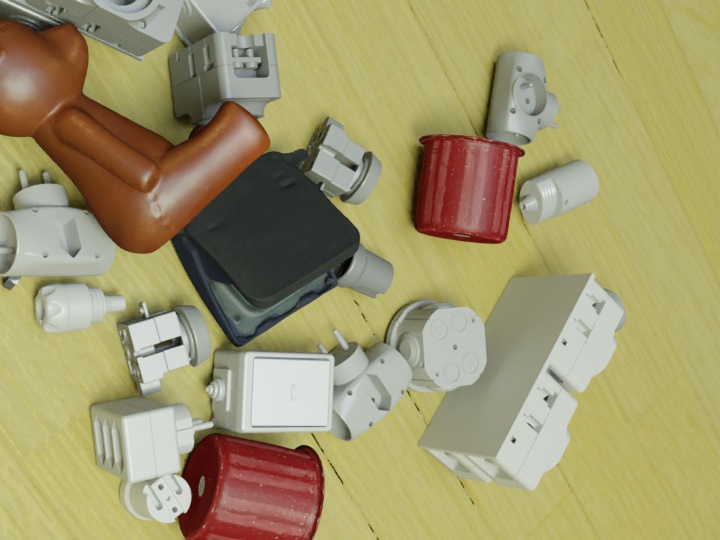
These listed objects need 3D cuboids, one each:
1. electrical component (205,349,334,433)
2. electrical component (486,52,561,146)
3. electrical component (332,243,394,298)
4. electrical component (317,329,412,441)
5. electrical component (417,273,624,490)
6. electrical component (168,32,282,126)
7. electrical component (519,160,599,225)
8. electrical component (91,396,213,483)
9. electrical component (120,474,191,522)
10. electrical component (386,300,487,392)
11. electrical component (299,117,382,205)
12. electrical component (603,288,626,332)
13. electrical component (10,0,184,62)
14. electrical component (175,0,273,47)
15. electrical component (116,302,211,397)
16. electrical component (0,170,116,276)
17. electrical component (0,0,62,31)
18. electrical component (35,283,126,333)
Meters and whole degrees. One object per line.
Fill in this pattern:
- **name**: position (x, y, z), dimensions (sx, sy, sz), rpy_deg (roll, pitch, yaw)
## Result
- **electrical component**: position (-0.071, 0.093, 0.829), dimensions (0.096, 0.061, 0.061), rpy_deg (5, 85, -33)
- **electrical component**: position (0.158, -0.154, 1.003), dimensions (0.079, 0.044, 0.077), rpy_deg (15, 79, -32)
- **electrical component**: position (0.000, 0.000, 0.895), dimensions (0.046, 0.040, 0.040), rpy_deg (26, 74, -35)
- **electrical component**: position (-0.007, 0.086, 0.882), dimensions (0.077, 0.043, 0.079), rpy_deg (-42, 110, -28)
- **electrical component**: position (0.145, 0.097, 0.944), dimensions (0.060, 0.105, 0.186), rpy_deg (42, 66, -24)
- **electrical component**: position (-0.102, -0.139, 0.804), dimensions (0.050, 0.089, 0.055), rpy_deg (-7, 91, -33)
- **electrical component**: position (0.182, -0.072, 1.015), dimensions (0.081, 0.043, 0.043), rpy_deg (-23, 100, -32)
- **electrical component**: position (-0.145, 0.117, 0.775), dimensions (0.077, 0.066, 0.047), rpy_deg (-8, 95, -33)
- **electrical component**: position (-0.148, 0.163, 0.783), dimensions (0.040, 0.046, 0.040), rpy_deg (2, 86, -33)
- **electrical component**: position (0.067, 0.066, 0.927), dimensions (0.080, 0.051, 0.080), rpy_deg (2, 86, -33)
- **electrical component**: position (-0.016, -0.084, 0.885), dimensions (0.055, 0.048, 0.066), rpy_deg (29, 72, -21)
- **electrical component**: position (0.221, 0.047, 1.033), dimensions (0.055, 0.045, 0.045), rpy_deg (-21, 99, -32)
- **electrical component**: position (-0.200, -0.229, 0.702), dimensions (0.186, 0.060, 0.105), rpy_deg (22, 76, -30)
- **electrical component**: position (-0.116, -0.228, 0.824), dimensions (0.099, 0.048, 0.099), rpy_deg (51, 62, -21)
- **electrical component**: position (-0.143, 0.053, 0.794), dimensions (0.055, 0.048, 0.066), rpy_deg (-17, 96, -25)
- **electrical component**: position (-0.218, -0.034, 0.747), dimensions (0.077, 0.043, 0.079), rpy_deg (0, 66, -48)
- **electrical component**: position (-0.236, -0.217, 0.745), dimensions (0.100, 0.048, 0.099), rpy_deg (21, 76, -31)
- **electrical component**: position (-0.198, 0.026, 0.766), dimensions (0.061, 0.035, 0.035), rpy_deg (-4, 90, -36)
